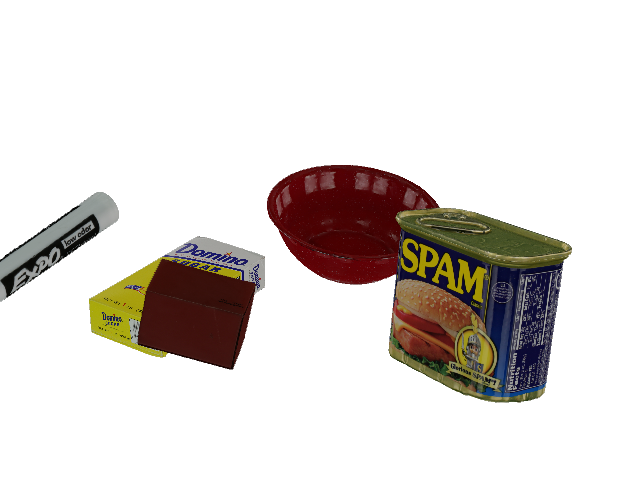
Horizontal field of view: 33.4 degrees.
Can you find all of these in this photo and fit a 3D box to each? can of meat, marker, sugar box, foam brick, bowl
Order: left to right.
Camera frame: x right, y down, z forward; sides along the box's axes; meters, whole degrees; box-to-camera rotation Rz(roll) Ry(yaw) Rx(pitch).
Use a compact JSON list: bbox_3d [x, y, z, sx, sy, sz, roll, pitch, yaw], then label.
[{"bbox_3d":[-0.150,0.012,0.536,0.020,0.020,0.120,0,31,43],"label":"marker"},{"bbox_3d":[-0.142,0.053,1.093,0.093,0.048,0.175,16,32,27],"label":"sugar box"},{"bbox_3d":[-0.095,0.056,0.818,0.078,0.051,0.053,15,28,1],"label":"foam brick"},{"bbox_3d":[0.029,-0.007,0.986,0.162,0.055,0.162,4,33,-3],"label":"bowl"},{"bbox_3d":[0.084,0.034,0.593,0.057,0.084,0.102,-6,18,-35],"label":"can of meat"}]
